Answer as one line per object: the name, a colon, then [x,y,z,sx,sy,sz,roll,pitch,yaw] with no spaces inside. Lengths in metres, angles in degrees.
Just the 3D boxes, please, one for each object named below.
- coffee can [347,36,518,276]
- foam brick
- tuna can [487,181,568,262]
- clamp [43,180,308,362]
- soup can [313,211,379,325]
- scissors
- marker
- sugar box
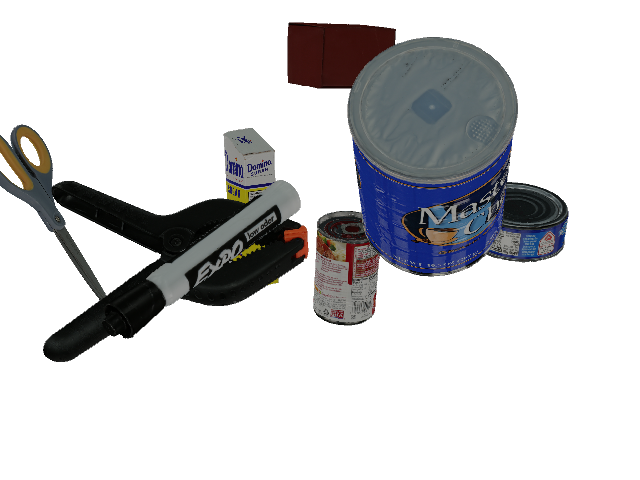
coffee can: [0.074,-0.051,0.704,0.103,0.103,0.140,0,-26,6]
foam brick: [0.017,-0.155,0.899,0.078,0.051,0.053,-6,17,-35]
tuna can: [0.168,-0.017,0.916,0.086,0.034,0.086,1,30,-1]
clamp: [-0.117,0.004,0.832,0.210,0.164,0.036,-12,-35,-6]
soup can: [0.028,0.029,1.118,0.068,0.102,0.068,2,28,-1]
scissors: [-0.267,-0.036,1.078,0.016,0.201,0.096,-25,27,26]
marker: [-0.055,0.008,0.504,0.020,0.020,0.120,0,31,48]
sugar box: [-0.085,-0.040,1.307,0.048,0.176,0.093,-12,26,-17]
